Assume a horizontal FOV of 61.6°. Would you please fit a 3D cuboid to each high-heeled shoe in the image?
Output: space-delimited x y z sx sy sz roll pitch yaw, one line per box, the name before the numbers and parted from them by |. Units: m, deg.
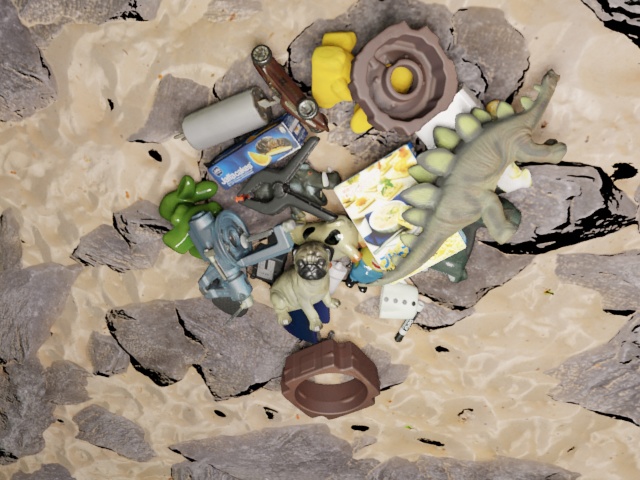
high-heeled shoe | -0.201 0.073 1.254 0.086 0.145 0.248 5 147 2

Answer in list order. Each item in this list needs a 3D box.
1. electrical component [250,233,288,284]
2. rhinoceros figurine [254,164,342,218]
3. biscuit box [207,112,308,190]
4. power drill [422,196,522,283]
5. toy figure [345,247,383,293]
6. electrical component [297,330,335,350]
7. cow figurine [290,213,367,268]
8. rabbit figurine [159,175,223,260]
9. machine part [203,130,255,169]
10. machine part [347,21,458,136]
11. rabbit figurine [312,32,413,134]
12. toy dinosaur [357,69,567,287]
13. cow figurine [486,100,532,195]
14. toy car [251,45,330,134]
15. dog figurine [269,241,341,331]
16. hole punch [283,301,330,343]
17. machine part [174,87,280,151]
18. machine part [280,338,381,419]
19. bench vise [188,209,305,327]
electrical component | -0.110 0.039 1.206 0.075 0.048 0.119 19 122 4
rhinoceros figurine | -0.048 -0.106 1.102 0.190 0.073 0.112 -1 106 18
biscuit box | -0.123 -0.169 1.036 0.203 0.063 0.059 -26 116 29
power drill | 0.256 -0.030 1.059 0.232 0.086 0.207 21 114 3
toy figure | 0.117 0.031 1.121 0.082 0.089 0.180 5 139 -34
electrical component | -0.012 0.253 1.296 0.078 0.045 0.102 1 124 -18
cow figurine | -0.002 -0.003 1.110 0.195 0.085 0.127 -17 116 49
rabbit figurine | -0.290 -0.061 1.154 0.170 0.121 0.159 35 106 36
machine part | -0.174 -0.170 1.117 0.139 0.039 0.084 -21 120 23
machine part | 0.133 -0.260 0.880 0.179 0.056 0.179 -2 99 -13
rabbit figurine | 0.075 -0.273 0.949 0.173 0.122 0.162 6 123 7
toy dinosaur | 0.243 -0.084 0.898 0.199 0.105 0.471 32 97 2
cow figurine | 0.309 -0.159 0.963 0.098 0.068 0.167 -20 97 13
toy car | -0.055 -0.266 0.968 0.053 0.089 0.202 -38 77 4
dog figurine | -0.047 0.071 1.097 0.173 0.121 0.190 6 128 21
hole punch | -0.044 0.166 1.233 0.116 0.092 0.142 4 122 17
machine part | -0.183 -0.238 1.062 0.243 0.079 0.079 -17 112 21
machine part | 0.025 0.329 1.268 0.201 0.087 0.201 -26 126 20
bench vise | -0.145 0.028 1.055 0.241 0.129 0.223 -20 96 21
